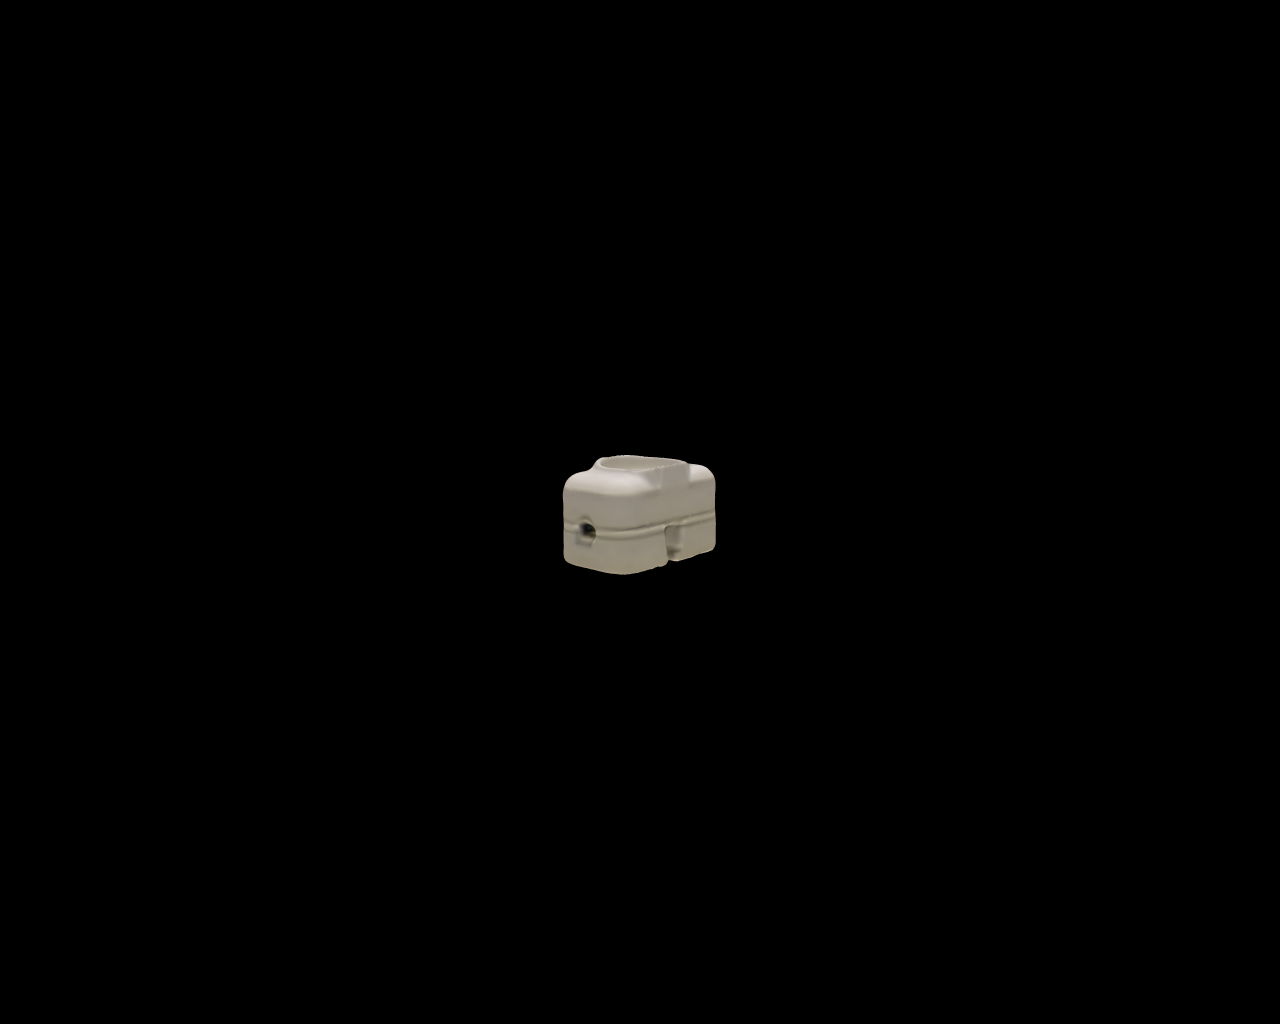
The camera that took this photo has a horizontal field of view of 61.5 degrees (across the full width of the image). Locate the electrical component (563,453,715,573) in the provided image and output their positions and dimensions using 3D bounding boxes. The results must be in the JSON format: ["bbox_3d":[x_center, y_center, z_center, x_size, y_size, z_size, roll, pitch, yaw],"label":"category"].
[{"bbox_3d":[0.001,-0.003,0.650,0.054,0.059,0.095,10,15,42],"label":"electrical component"}]
